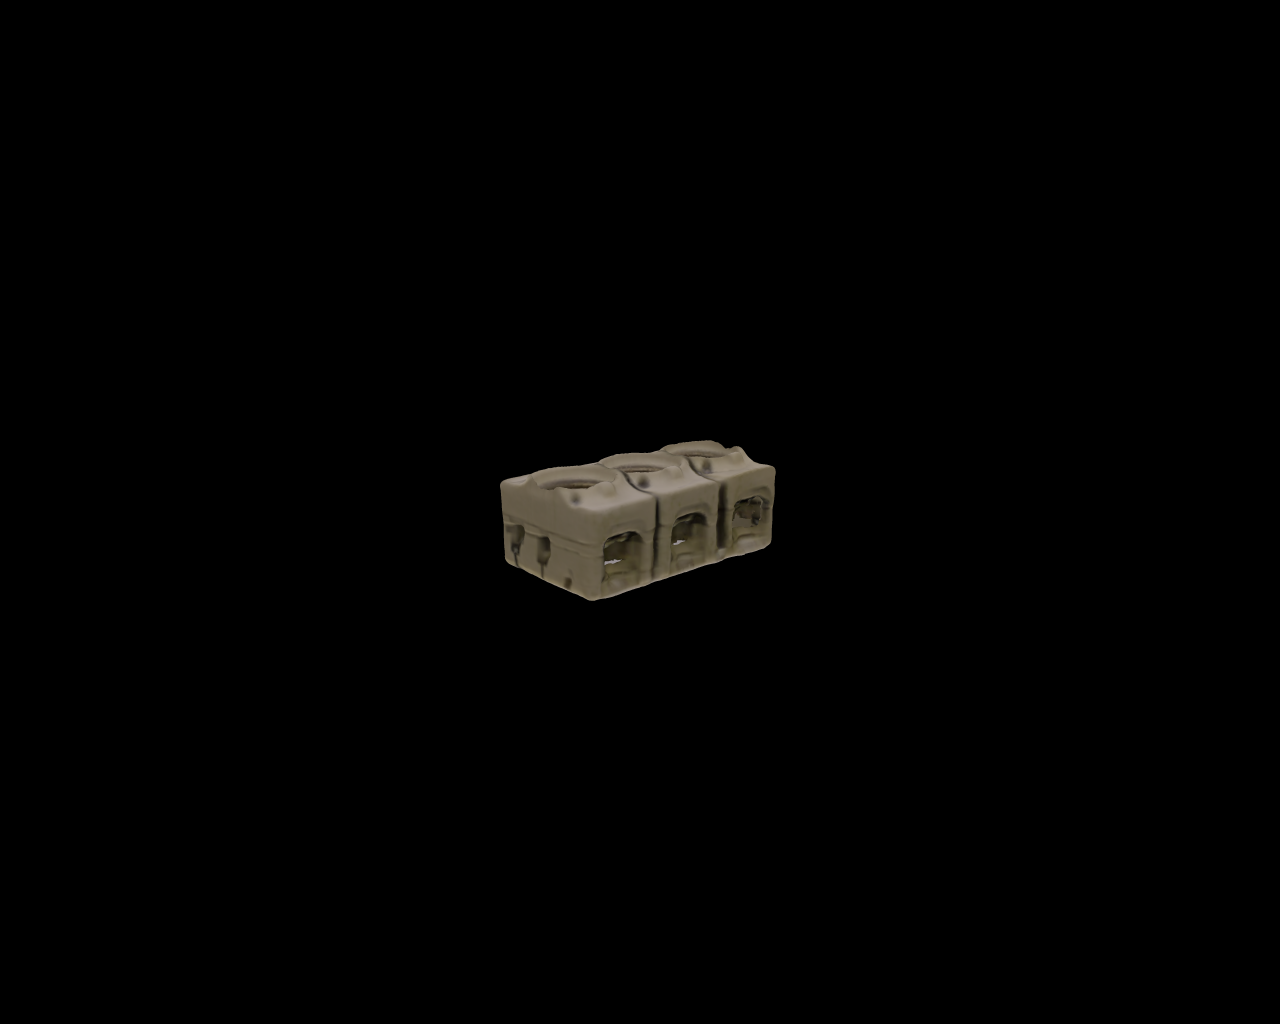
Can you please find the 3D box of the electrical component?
[{"bbox_3d":[0.001,-0.003,0.650,0.150,0.061,0.089,-15,22,-40],"label":"electrical component"}]
